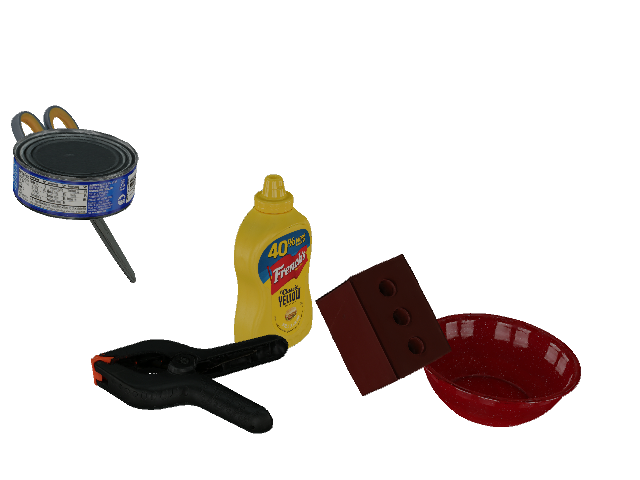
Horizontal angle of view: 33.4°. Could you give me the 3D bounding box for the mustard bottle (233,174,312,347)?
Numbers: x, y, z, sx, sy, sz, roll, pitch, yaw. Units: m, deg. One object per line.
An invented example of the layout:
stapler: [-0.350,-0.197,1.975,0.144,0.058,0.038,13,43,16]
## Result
mustard bottle: [-0.050,0.022,1.136,0.058,0.192,0.096,22,31,40]

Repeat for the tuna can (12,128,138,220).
tuna can: [-0.173,-0.047,0.752,0.086,0.034,0.086,7,27,-4]

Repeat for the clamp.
clamp: [-0.109,0.113,0.931,0.171,0.039,0.120,10,26,10]

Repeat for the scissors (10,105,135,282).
scissors: [-0.238,-0.057,1.091,0.016,0.201,0.096,-24,26,27]

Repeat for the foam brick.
foam brick: [0.043,0.060,0.742,0.052,0.078,0.051,-22,-8,-36]

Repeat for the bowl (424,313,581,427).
bowl: [0.169,0.133,1.042,0.162,0.055,0.162,5,26,-2]
